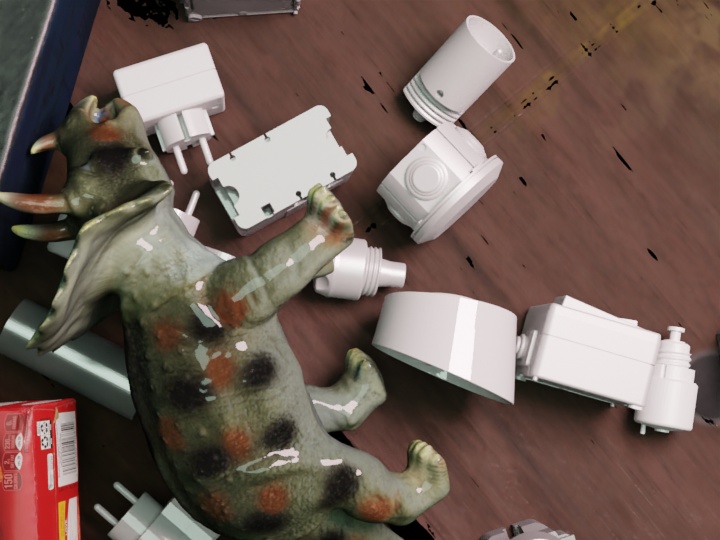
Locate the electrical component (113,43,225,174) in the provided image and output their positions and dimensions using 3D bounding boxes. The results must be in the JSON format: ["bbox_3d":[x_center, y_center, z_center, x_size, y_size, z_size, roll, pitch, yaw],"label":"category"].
[{"bbox_3d":[-0.123,-0.104,0.735,0.066,0.047,0.076,-19,88,-7],"label":"electrical component"}]

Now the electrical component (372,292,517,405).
[{"bbox_3d":[0.058,0.051,0.718,0.099,0.099,0.064,11,78,-5],"label":"electrical component"}]

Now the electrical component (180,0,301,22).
[{"bbox_3d":[-0.090,-0.211,0.740,0.096,0.062,0.061,-5,86,-6],"label":"electrical component"}]

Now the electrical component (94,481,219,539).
[{"bbox_3d":[-0.141,0.172,0.709,0.074,0.052,0.138,42,83,-2],"label":"electrical component"}]

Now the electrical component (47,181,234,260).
[{"bbox_3d":[-0.132,-0.023,0.725,0.138,0.052,0.073,21,83,-5],"label":"electrical component"}]

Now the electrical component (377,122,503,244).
[{"bbox_3d":[0.055,-0.060,0.736,0.080,0.080,0.051,-43,85,-8],"label":"electrical component"}]

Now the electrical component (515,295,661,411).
[{"bbox_3d":[0.150,0.054,0.745,0.096,0.062,0.061,16,84,-5],"label":"electrical component"}]

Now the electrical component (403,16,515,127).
[{"bbox_3d":[0.065,-0.133,0.751,0.043,0.043,0.081,45,125,-1],"label":"electrical component"}]

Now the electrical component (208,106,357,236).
[{"bbox_3d":[-0.054,-0.066,0.736,0.089,0.056,0.050,-30,89,-8],"label":"electrical component"}]

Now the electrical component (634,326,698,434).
[{"bbox_3d":[0.219,0.079,0.761,0.040,0.040,0.078,10,84,-5],"label":"electrical component"}]

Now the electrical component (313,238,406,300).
[{"bbox_3d":[0.000,0.000,0.743,0.062,0.043,0.043,8,85,-7],"label":"electrical component"}]

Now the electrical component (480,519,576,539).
[{"bbox_3d":[0.115,0.204,0.732,0.078,0.057,0.058,-16,87,-7],"label":"electrical component"}]
